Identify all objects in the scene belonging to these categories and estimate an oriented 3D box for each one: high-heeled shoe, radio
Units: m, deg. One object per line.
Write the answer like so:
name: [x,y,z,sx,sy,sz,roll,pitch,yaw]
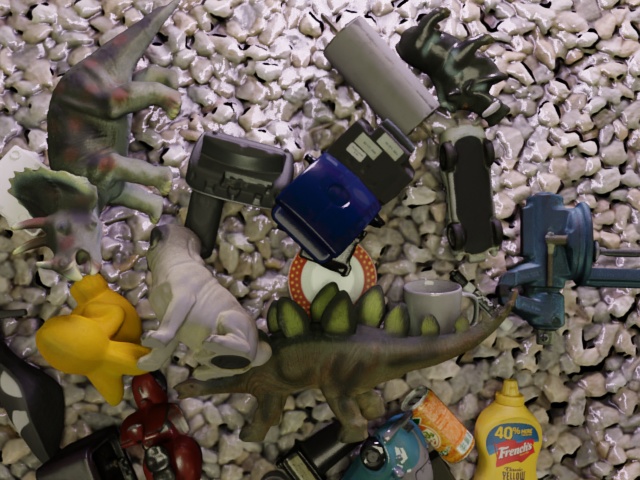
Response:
high-heeled shoe: [-0.444,0.195,0.728,0.145,0.086,0.248,-10,91,5]
radio: [-0.280,0.374,0.710,0.073,0.131,0.229,-20,91,-4]

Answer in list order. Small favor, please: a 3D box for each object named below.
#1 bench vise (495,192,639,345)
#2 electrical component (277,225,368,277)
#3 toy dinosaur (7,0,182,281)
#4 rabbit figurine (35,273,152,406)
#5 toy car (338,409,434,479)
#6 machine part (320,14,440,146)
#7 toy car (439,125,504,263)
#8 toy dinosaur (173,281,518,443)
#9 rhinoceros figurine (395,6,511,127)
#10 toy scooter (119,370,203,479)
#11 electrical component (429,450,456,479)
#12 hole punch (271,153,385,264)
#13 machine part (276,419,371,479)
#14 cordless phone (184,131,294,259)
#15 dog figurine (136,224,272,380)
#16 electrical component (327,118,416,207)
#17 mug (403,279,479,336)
bench vise: [0.374,0.042,0.751,0.241,0.128,0.223,1,71,14]
electrical component: [-0.002,-0.002,0.749,0.119,0.048,0.074,22,85,-1]
toy dinosaur: [-0.285,-0.145,0.695,0.192,0.131,0.404,7,80,-25]
rabbit figurine: [-0.296,0.135,0.687,0.122,0.173,0.162,-43,88,-6]
toy car: [0.095,0.319,0.724,0.103,0.109,0.161,38,110,24]
machine part: [0.087,-0.226,0.760,0.079,0.079,0.243,-44,93,-3]
toy car: [0.217,-0.066,0.781,0.074,0.056,0.201,-7,93,-3]
toy dinosaur: [0.028,0.159,0.718,0.472,0.105,0.198,-8,94,6]
rhinoceros figurine: [0.197,-0.242,0.769,0.190,0.073,0.112,39,86,-4]
toy scooter: [-0.214,0.268,0.712,0.075,0.135,0.183,-20,93,-4]
electrical component: [0.160,0.358,0.785,0.078,0.045,0.102,-28,92,-2]
hole punch: [0.010,-0.042,0.686,0.142,0.092,0.116,43,81,1]
machine part: [0.011,0.306,0.779,0.139,0.039,0.084,-41,85,-1]
cordless phone: [-0.121,-0.051,0.755,0.147,0.089,0.184,14,101,-4]
dog figurine: [-0.145,0.069,0.695,0.172,0.121,0.191,19,50,-23]
electrical component: [0.066,-0.102,0.749,0.134,0.058,0.115,-41,96,20]
mug: [0.172,0.115,0.773,0.110,0.081,0.107,-2,101,-11]
